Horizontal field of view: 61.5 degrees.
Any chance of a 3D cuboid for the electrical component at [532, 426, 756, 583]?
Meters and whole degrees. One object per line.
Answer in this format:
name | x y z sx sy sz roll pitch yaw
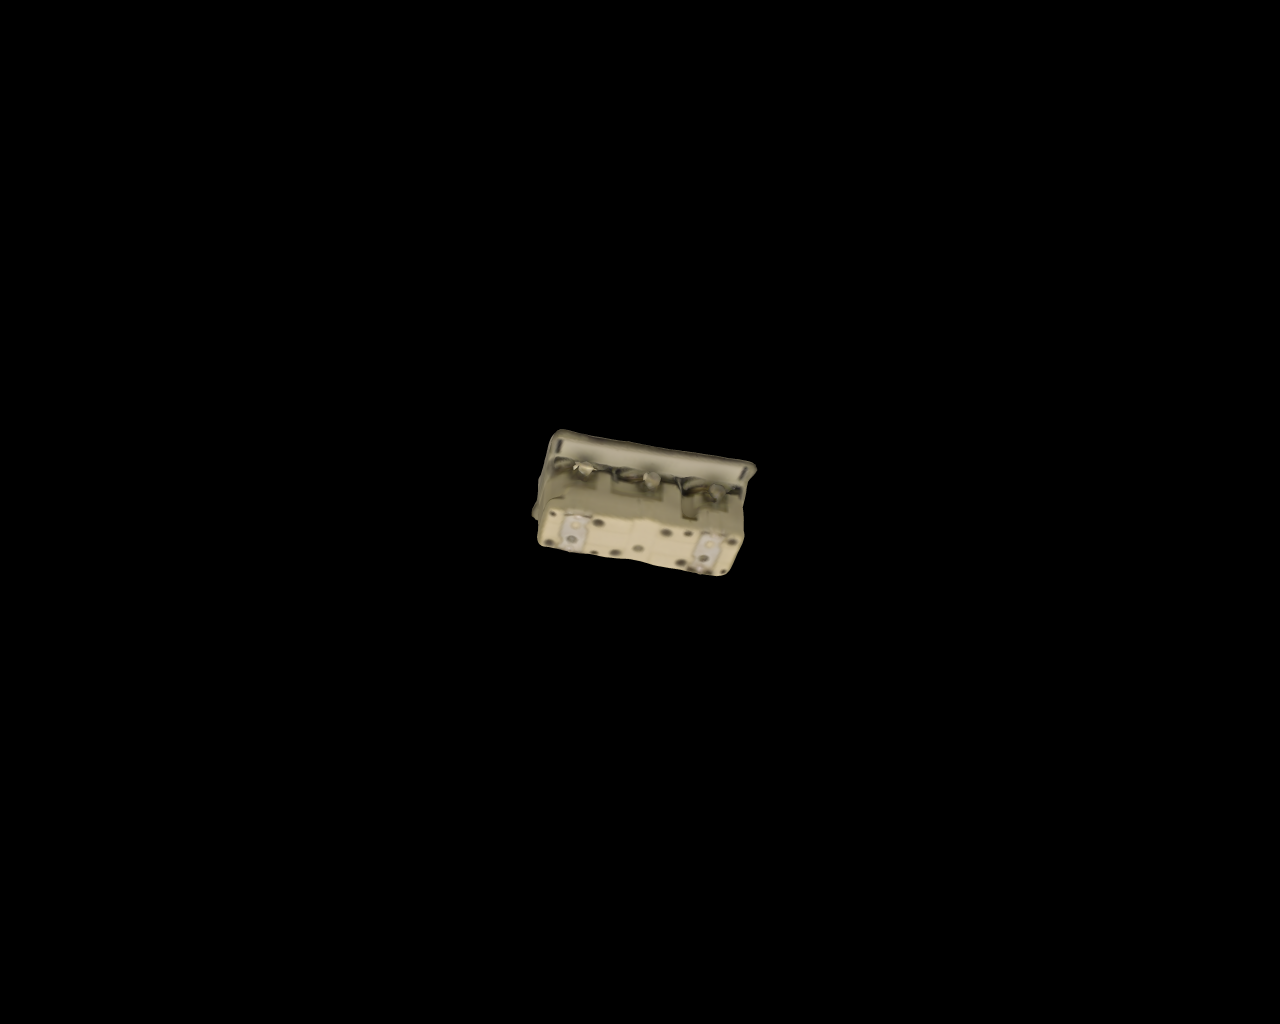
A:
electrical component | 0.001 -0.003 0.650 0.121 0.063 0.078 10 -43 -11
